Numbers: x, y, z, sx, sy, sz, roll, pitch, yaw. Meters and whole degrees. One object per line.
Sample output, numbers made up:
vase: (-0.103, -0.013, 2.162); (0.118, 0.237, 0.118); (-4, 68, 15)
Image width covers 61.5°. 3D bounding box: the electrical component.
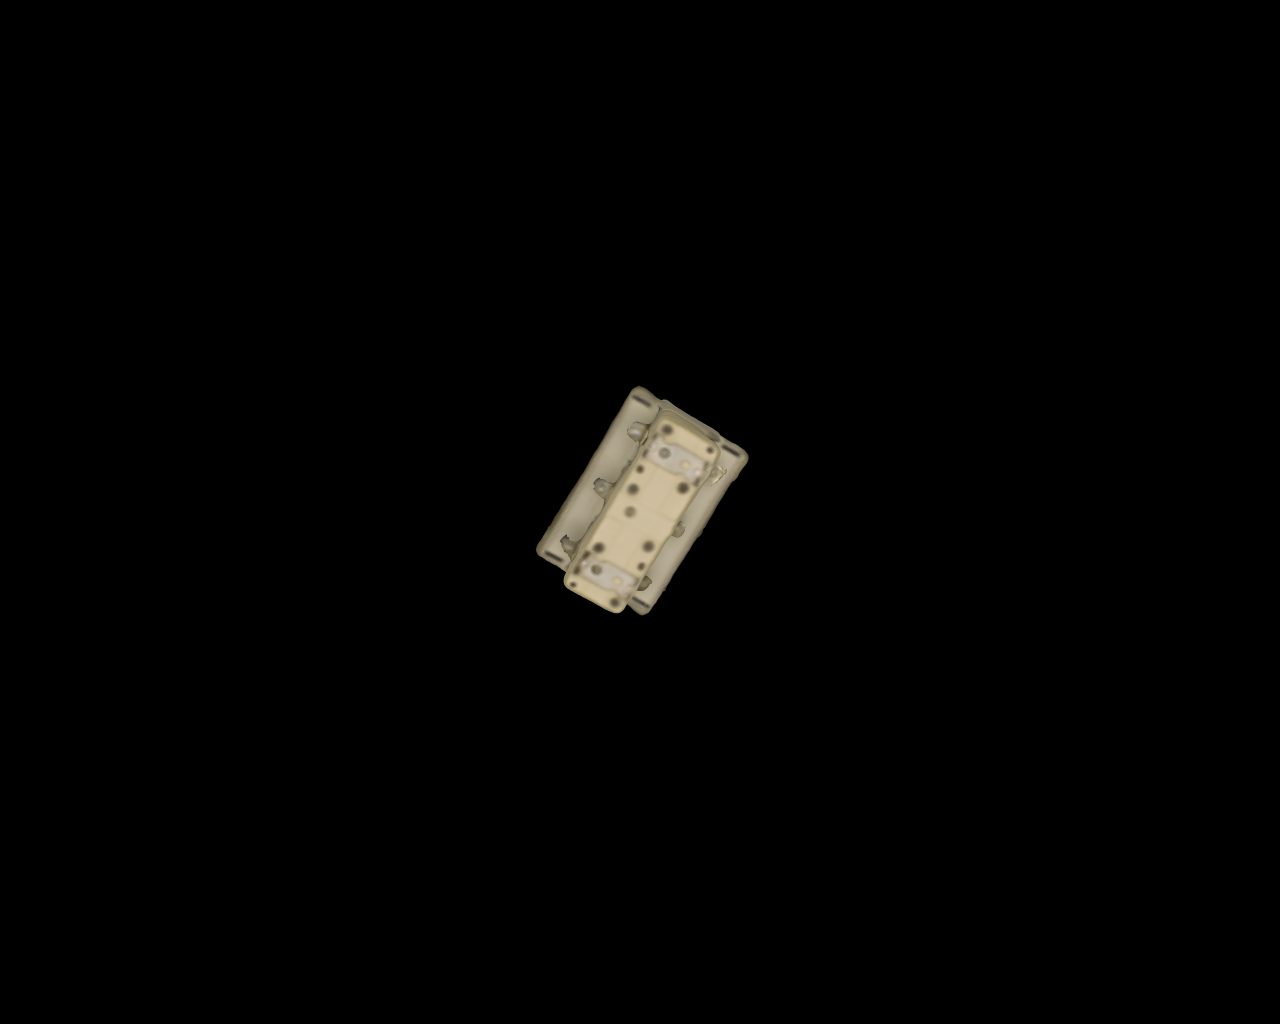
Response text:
electrical component: (0.001, -0.003, 0.650); (0.079, 0.121, 0.063); (31, 11, -7)
